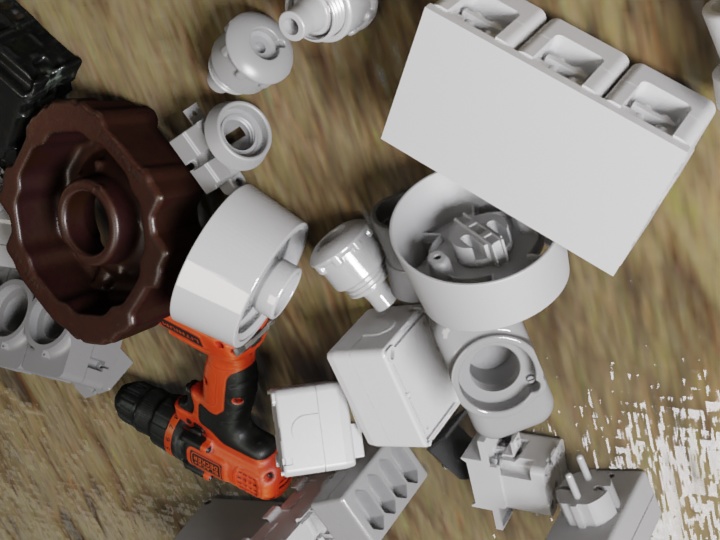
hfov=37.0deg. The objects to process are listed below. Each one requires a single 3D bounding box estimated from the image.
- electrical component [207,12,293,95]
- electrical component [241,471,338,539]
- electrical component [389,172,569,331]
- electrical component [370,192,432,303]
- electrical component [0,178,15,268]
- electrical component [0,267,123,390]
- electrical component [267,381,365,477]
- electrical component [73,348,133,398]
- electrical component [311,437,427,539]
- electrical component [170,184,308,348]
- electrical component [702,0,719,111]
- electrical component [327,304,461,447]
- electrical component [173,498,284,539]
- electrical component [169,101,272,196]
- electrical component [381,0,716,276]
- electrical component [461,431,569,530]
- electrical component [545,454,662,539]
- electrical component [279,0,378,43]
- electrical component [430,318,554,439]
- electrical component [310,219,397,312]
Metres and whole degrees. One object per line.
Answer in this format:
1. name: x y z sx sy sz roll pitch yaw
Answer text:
1. electrical component: -0.076 -0.132 0.684 0.062 0.048 0.048 -23 106 52
2. electrical component: -0.046 0.220 0.868 0.079 0.121 0.063 -11 112 41
3. electrical component: 0.072 -0.013 0.627 0.099 0.099 0.064 4 130 35
4. electrical component: 0.033 -0.012 0.695 0.044 0.044 0.065 13 133 29
5. electrical component: -0.304 -0.043 0.896 0.095 0.053 0.059 7 127 10
6. electrical component: -0.276 0.043 0.916 0.150 0.089 0.062 6 166 33
7. electrical component: -0.034 0.116 0.802 0.096 0.061 0.061 144 119 -81
8. electrical component: -0.243 0.079 0.964 0.066 0.048 0.055 -20 116 43
9. electrical component: -0.005 0.172 0.829 0.076 0.083 0.047 -23 106 44
10. electrical component: -0.076 0.002 0.741 0.060 0.108 0.108 29 135 7
11. electrical component: 0.189 -0.102 0.509 0.045 0.045 0.055 2 123 35
12. electrical component: 0.026 0.079 0.753 0.061 0.061 0.096 -6 117 39
13. electrical component: -0.109 0.252 0.971 0.113 0.078 0.057 -7 119 40
14. electrical component: -0.092 -0.086 0.729 0.055 0.048 0.066 -20 108 52
15. electrical component: 0.099 -0.081 0.578 0.150 0.061 0.089 32 135 13
16. electrical component: 0.111 0.140 0.751 0.064 0.042 0.081 4 124 31
17. electrical component: 0.152 0.156 0.702 0.047 0.083 0.075 -8 116 40
18. electrical component: -0.022 -0.150 0.616 0.048 0.062 0.048 20 131 24
19. electrical component: 0.083 0.055 0.681 0.054 0.059 0.095 -22 110 7
20. electrical component: 0.000 0.000 0.726 0.048 0.048 0.062 -23 112 44
